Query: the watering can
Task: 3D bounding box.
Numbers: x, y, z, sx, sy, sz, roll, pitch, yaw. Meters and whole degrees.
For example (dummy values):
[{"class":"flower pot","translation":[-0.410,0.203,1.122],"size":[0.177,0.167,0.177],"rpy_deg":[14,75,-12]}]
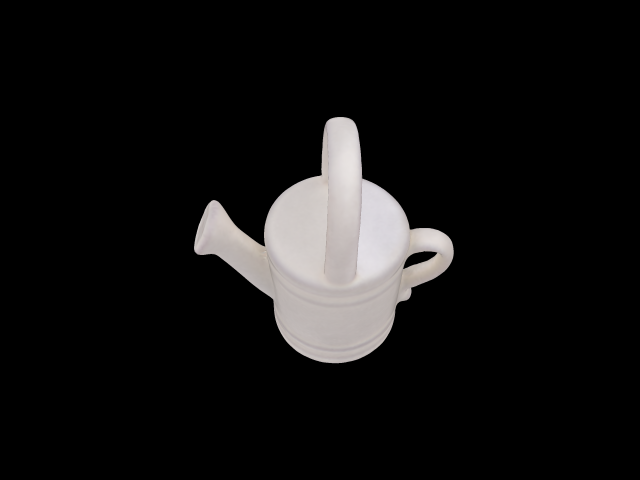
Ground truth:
[{"class":"watering can","translation":[0.004,0.003,0.399],"size":[0.173,0.194,0.100],"rpy_deg":[-17,56,-12]}]
